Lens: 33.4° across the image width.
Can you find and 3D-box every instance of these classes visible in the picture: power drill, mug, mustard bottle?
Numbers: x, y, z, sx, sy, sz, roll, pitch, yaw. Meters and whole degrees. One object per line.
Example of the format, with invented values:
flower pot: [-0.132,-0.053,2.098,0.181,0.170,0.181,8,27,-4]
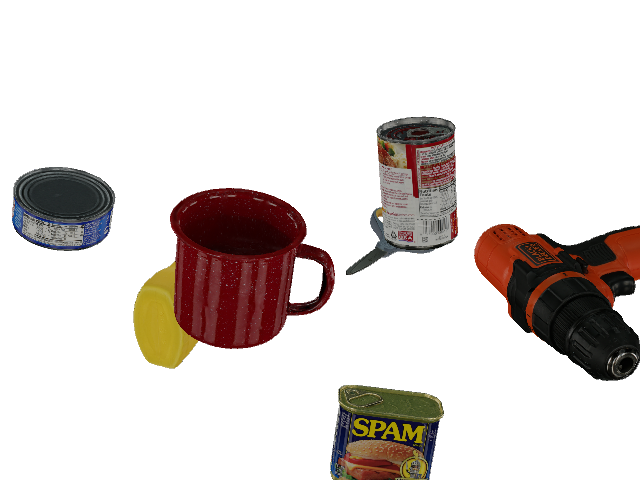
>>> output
power drill: [0.224,0.028,0.750,0.187,0.057,0.184,-9,28,-15]
mug: [-0.048,0.023,0.745,0.117,0.081,0.093,8,31,-1]
mustard bottle: [-0.125,0.048,1.127,0.058,0.096,0.191,10,29,20]

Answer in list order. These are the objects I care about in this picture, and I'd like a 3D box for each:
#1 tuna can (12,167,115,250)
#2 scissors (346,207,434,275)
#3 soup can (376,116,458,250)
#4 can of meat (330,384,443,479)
tuna can: [-0.222,-0.027,0.923,0.086,0.034,0.086,10,32,-7]
scissors: [0.064,-0.002,1.241,0.096,0.016,0.201,37,31,31]
soup can: [0.086,-0.050,0.937,0.068,0.102,0.068,-5,23,2]
can of meat: [0.062,0.193,1.037,0.102,0.084,0.057,7,16,-2]
